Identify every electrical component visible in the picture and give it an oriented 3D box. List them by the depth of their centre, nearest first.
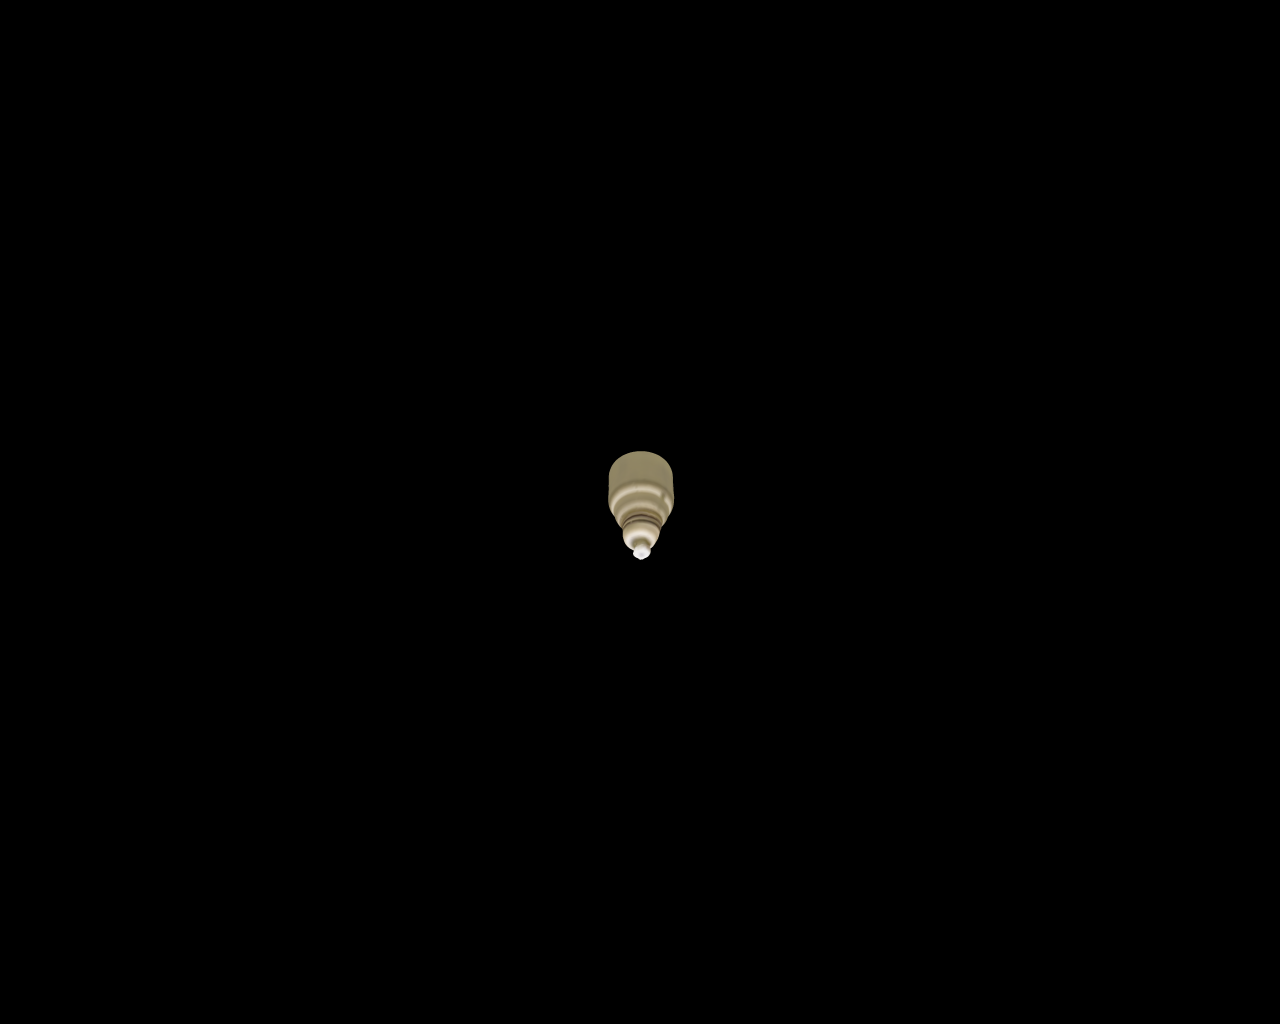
[{"bbox_3d":[0.001,-0.003,0.650,0.040,0.040,0.078,0,44,0],"label":"electrical component"}]
